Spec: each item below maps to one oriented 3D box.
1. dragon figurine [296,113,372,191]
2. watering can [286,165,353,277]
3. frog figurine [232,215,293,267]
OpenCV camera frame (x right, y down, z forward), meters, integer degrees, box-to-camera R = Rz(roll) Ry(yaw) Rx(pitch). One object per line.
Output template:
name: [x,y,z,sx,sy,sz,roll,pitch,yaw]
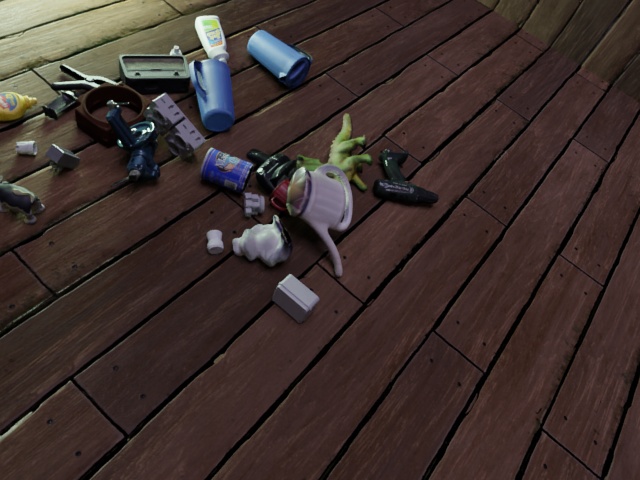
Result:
dragon figurine: [0.038,-0.277,1.762,0.243,0.119,0.419,-6,55,-13]
watering can: [0.005,-0.077,1.534,0.223,0.103,0.354,18,65,-31]
frog figurine: [-0.164,0.018,1.484,0.159,0.121,0.139,-28,71,6]
